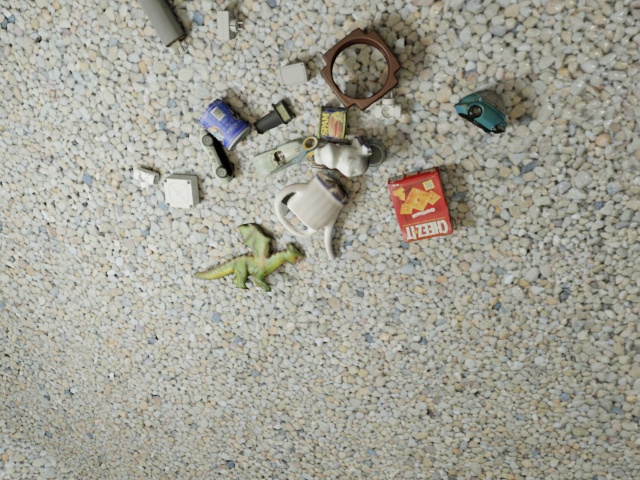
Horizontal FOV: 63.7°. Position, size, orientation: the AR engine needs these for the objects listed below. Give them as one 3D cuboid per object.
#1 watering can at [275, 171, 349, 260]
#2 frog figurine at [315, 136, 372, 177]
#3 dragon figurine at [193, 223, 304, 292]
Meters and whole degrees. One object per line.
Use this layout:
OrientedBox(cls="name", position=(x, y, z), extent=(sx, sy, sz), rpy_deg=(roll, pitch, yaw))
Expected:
OrientedBox(cls="watering can", position=(0.005, -0.086, 1.710), extent=(0.223, 0.106, 0.342), rpy_deg=(-43, 126, 8))
OrientedBox(cls="frog figurine", position=(0.067, -0.244, 1.573), extent=(0.160, 0.140, 0.120), rpy_deg=(-21, 143, -9))
OrientedBox(cls="dragon figurine", position=(-0.263, 0.058, 1.866), extent=(0.410, 0.123, 0.242), rpy_deg=(8, 96, 9))
